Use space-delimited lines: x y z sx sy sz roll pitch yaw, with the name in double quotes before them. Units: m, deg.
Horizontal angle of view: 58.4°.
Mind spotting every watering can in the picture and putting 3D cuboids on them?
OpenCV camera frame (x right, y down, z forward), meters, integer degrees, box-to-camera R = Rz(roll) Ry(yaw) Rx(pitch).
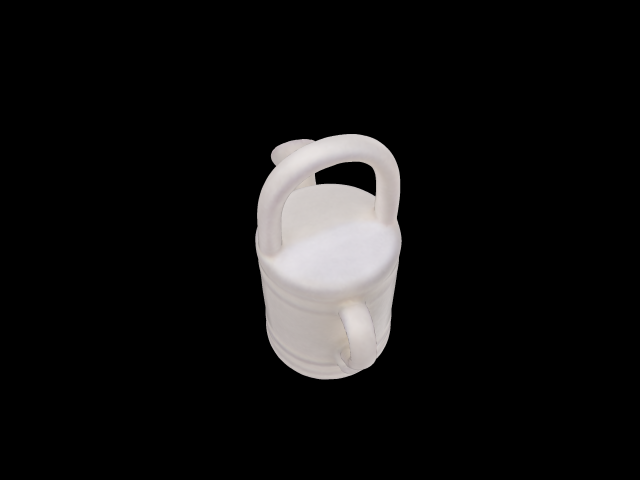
"watering can" 0.002 0.002 0.400 0.101 0.194 0.172 -31 56 -24
